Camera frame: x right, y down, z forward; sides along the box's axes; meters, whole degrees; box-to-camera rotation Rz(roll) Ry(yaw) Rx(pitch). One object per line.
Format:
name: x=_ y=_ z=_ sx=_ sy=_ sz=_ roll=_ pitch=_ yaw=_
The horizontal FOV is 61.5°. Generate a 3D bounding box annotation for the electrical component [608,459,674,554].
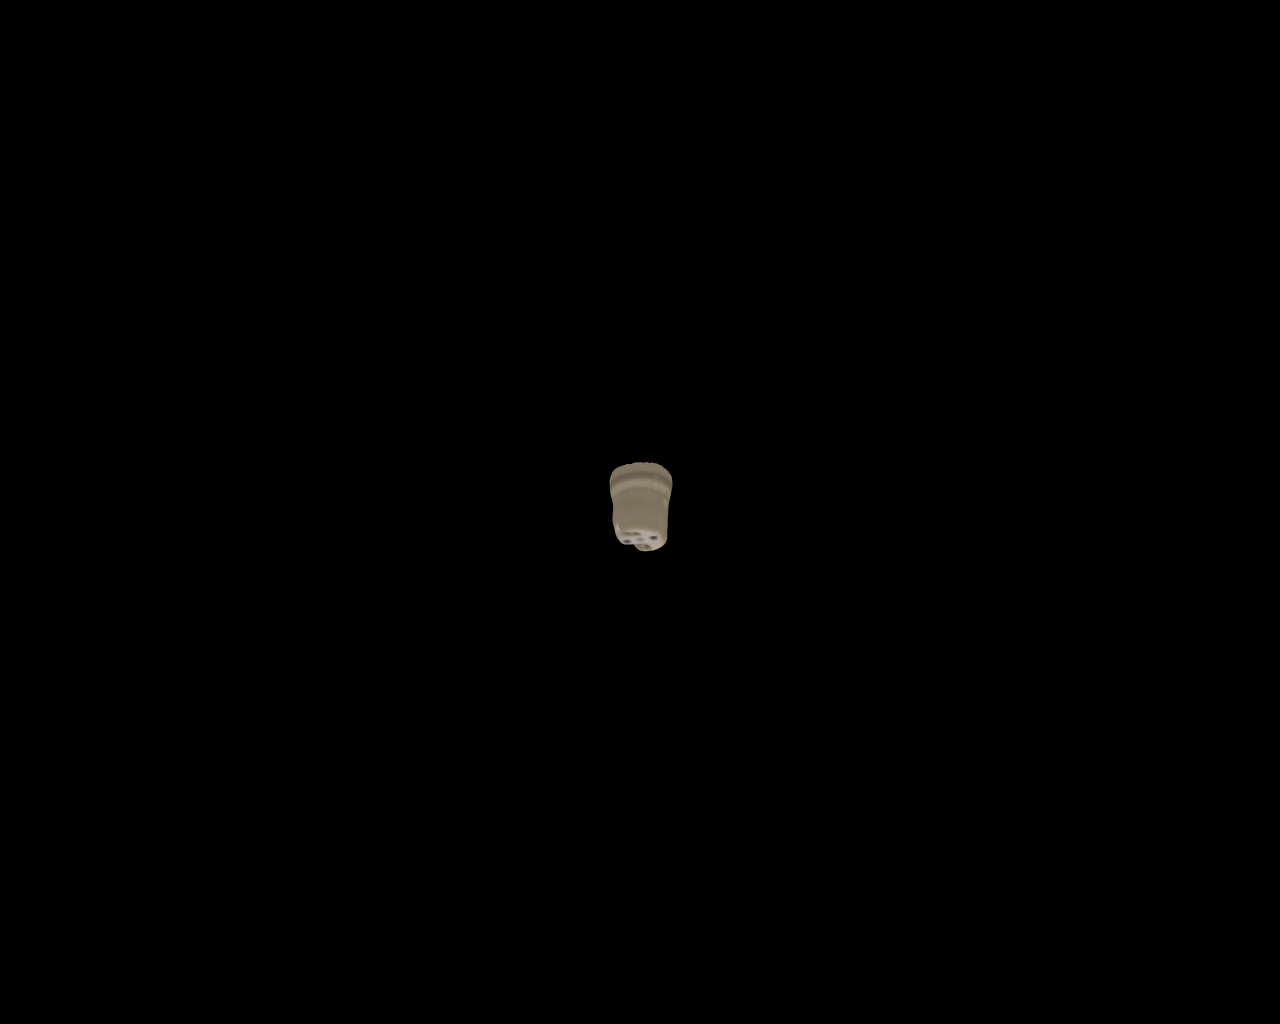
electrical component: x=0.001 y=-0.003 z=0.650 sx=0.040 sy=0.046 sz=0.040 roll=0 pitch=-29 yaw=0
